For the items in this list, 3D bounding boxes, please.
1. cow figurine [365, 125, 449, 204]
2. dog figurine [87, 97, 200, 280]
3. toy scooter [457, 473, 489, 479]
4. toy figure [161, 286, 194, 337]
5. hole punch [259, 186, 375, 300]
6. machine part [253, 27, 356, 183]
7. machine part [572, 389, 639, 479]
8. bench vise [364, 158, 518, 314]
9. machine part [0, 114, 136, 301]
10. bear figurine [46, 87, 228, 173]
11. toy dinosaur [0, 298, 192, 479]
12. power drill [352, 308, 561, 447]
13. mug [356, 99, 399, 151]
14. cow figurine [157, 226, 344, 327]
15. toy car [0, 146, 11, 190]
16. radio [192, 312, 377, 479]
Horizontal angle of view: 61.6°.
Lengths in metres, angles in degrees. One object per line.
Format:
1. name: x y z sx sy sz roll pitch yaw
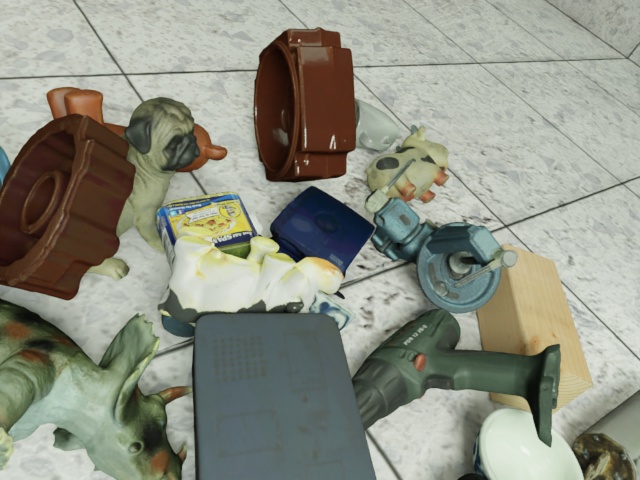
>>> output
1. cow figurine: 0.153 -0.125 0.918 0.195 0.085 0.127 -24 68 -40
2. dog figurine: -0.225 -0.063 0.579 0.121 0.190 0.172 39 45 14
3. toy scooter: 0.140 0.280 0.460 0.135 0.184 0.075 -34 100 -23
4. toy figure: -0.143 0.037 0.617 0.064 0.057 0.154 0 46 5
5. hole punch: -0.001 -0.002 0.678 0.142 0.092 0.116 36 18 5
6. machine part: -0.030 -0.184 0.769 0.087 0.201 0.201 -6 6 -23
7. machine part: 0.391 0.245 0.668 0.243 0.079 0.079 -14 55 -36
8. bench vise: 0.161 0.007 0.692 0.129 0.241 0.223 -36 96 -12
9. machine part: -0.243 -0.031 0.496 0.056 0.179 0.179 30 29 -47
10. bear figurine: -0.230 -0.141 0.703 0.196 0.131 0.120 -19 27 -31
11. toy dinosaur: -0.293 0.101 0.443 0.405 0.131 0.192 21 24 5
12. power drill: 0.146 0.157 0.580 0.207 0.085 0.232 -2 19 32
13. mug: 0.093 -0.196 0.956 0.107 0.080 0.110 6 34 -35
14. cow figurine: -0.063 0.049 0.513 0.167 0.098 0.068 12 12 -20
15. toy car: -0.378 -0.055 0.552 0.109 0.161 0.103 -25 18 -37
16. radio: -0.033 0.167 0.428 0.131 0.073 0.230 -2 48 -14
